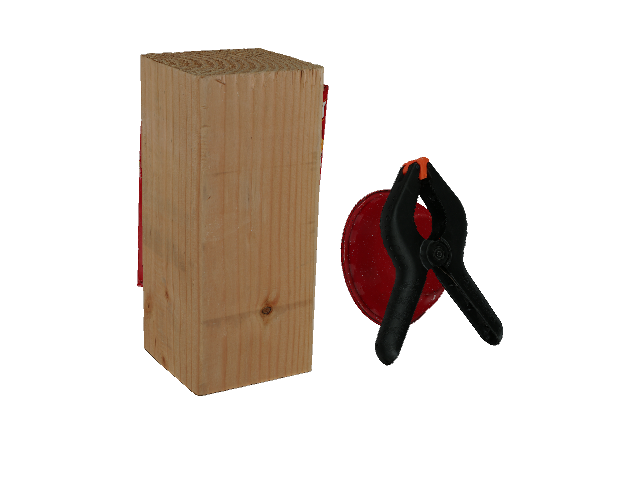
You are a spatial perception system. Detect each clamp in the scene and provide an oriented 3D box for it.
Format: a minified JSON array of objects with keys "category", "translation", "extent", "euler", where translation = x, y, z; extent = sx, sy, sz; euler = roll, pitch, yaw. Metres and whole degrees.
[{"category":"clamp","translation":[0.082,0.020,0.884],"extent":[0.120,0.171,0.039],"euler":[-17,-1,-32]}]

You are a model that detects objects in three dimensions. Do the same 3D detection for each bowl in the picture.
[{"category":"bowl","translation":[0.099,0.019,1.213],"extent":[0.161,0.162,0.055],"euler":[0,-6,-42]}]

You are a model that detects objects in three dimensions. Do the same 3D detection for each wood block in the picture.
[{"category":"wood block","translation":[-0.060,-0.016,0.701],"extent":[0.090,0.206,0.090],"euler":[-9,21,-31]}]

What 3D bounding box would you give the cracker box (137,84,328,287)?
[{"category":"cracker box","translation":[-0.087,-0.049,1.014],"extent":[0.164,0.214,0.072],"euler":[10,22,12]}]
